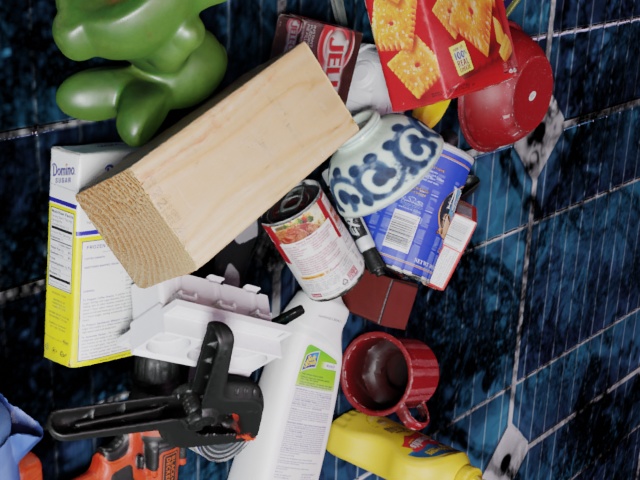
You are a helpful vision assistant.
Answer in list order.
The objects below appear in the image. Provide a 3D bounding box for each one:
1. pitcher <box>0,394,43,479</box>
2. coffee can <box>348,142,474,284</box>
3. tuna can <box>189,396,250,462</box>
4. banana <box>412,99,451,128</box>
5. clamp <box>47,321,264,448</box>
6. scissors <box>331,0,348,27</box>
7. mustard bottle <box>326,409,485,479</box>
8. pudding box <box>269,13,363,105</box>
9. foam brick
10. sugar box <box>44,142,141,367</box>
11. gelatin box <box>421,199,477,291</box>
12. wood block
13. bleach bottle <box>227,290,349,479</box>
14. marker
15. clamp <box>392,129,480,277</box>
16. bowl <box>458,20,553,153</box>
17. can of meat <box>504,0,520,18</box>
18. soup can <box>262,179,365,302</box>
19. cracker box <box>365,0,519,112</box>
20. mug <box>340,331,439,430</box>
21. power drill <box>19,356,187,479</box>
[{"bbox_3d":[-0.285,0.233,0.775,0.144,0.149,0.243,-43,139,-53],"label":"pitcher"},{"bbox_3d":[0.091,-0.036,1.125,0.102,0.103,0.140,22,87,-52],"label":"coffee can"},{"bbox_3d":[-0.098,0.169,1.035,0.085,0.034,0.086,-22,120,-44],"label":"tuna can"},{"bbox_3d":[0.121,-0.193,1.123,0.069,0.037,0.198,31,59,-52],"label":"banana"},{"bbox_3d":[-0.115,0.140,0.883,0.164,0.036,0.210,-26,152,5],"label":"clamp"},{"bbox_3d":[0.016,-0.276,1.011,0.096,0.016,0.201,-60,146,-22],"label":"scissors"},{"bbox_3d":[0.106,0.245,1.182,0.096,0.192,0.058,5,100,-51],"label":"mustard bottle"},{"bbox_3d":[-0.010,-0.150,1.004,0.089,0.039,0.113,-2,112,-50],"label":"pudding box"},{"bbox_3d":[0.055,0.058,1.140,0.052,0.078,0.051,15,94,-50],"label":"foam brick"},{"bbox_3d":[-0.175,0.010,0.871,0.093,0.048,0.176,-9,107,-49],"label":"sugar box"},{"bbox_3d":[0.143,0.005,1.184,0.073,0.030,0.089,-60,175,-73],"label":"gelatin box"},{"bbox_3d":[-0.076,-0.061,0.839,0.205,0.091,0.090,-43,105,-38],"label":"wood block"},{"bbox_3d":[-0.019,0.153,1.102,0.102,0.068,0.251,18,88,-49],"label":"bleach bottle"},{"bbox_3d":[0.035,-0.018,1.072,0.020,0.020,0.121,-11,71,-48],"label":"marker"},{"bbox_3d":[0.129,-0.032,1.226,0.120,0.039,0.171,33,86,-52],"label":"clamp"},{"bbox_3d":[0.232,-0.179,1.277,0.161,0.055,0.162,-22,121,-43],"label":"bowl"},{"bbox_3d":[0.183,-0.295,1.171,0.102,0.058,0.084,-53,136,-23],"label":"can of meat"},{"bbox_3d":[-0.007,0.001,1.033,0.068,0.069,0.102,-47,122,-28],"label":"soup can"},{"bbox_3d":[0.111,-0.243,1.026,0.163,0.072,0.214,-23,101,-52],"label":"cracker box"},{"bbox_3d":[0.088,0.160,1.197,0.093,0.117,0.081,-41,155,23],"label":"mug"},{"bbox_3d":[-0.192,0.186,0.909,0.187,0.057,0.184,-15,114,-47],"label":"power drill"}]
